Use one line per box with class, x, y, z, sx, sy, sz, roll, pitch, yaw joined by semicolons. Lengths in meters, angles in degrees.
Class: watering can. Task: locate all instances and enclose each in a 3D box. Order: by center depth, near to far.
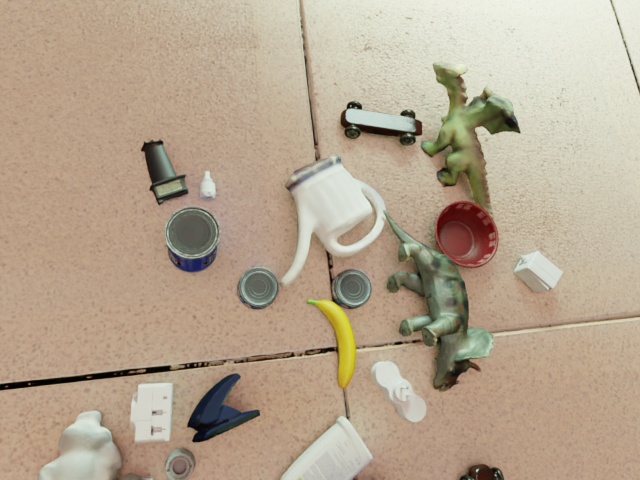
watering can;0.003;-0.055;1.102;0.352;0.102;0.225;-30;84;-38

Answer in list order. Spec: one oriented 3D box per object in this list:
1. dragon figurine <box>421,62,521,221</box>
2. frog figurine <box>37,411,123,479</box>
dragon figurine;0.364;-0.231;1.191;0.123;0.239;0.414;-23;78;-23
frog figurine;-0.419;0.391;0.898;0.138;0.120;0.163;-20;44;-9
